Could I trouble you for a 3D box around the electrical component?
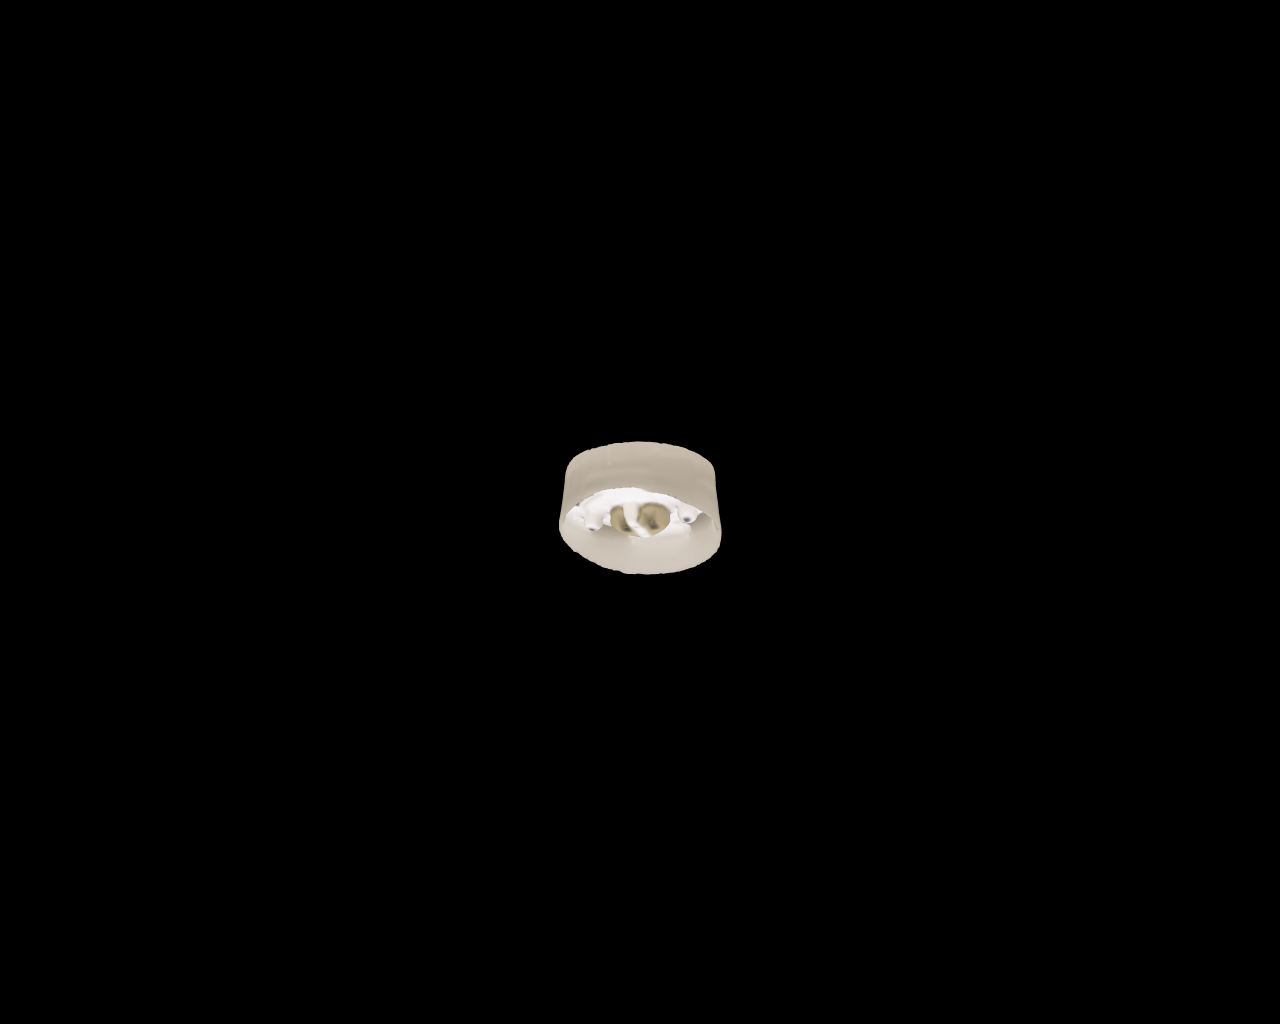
[{"bbox_3d":[0.001,-0.003,0.650,0.099,0.064,0.099,0,-19,0],"label":"electrical component"}]
